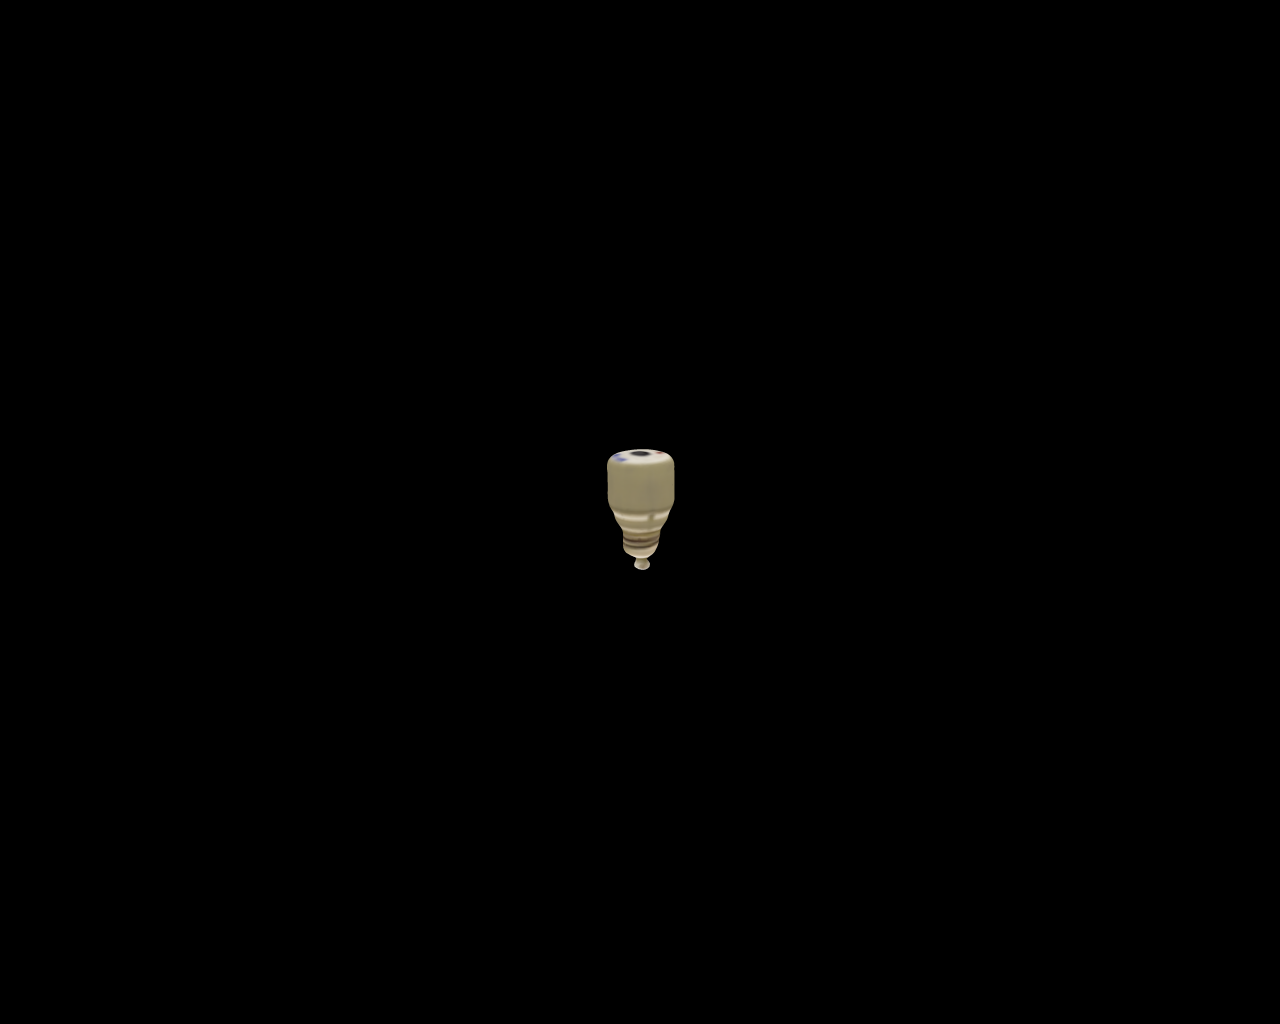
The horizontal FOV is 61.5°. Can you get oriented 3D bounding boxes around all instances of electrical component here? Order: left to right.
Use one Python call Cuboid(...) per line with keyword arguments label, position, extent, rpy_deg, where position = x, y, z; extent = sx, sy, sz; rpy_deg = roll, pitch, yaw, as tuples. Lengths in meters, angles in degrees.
Cuboid(label="electrical component", position=(0.001, -0.003, 0.650), extent=(0.040, 0.078, 0.040), rpy_deg=(0, 16, 0))
